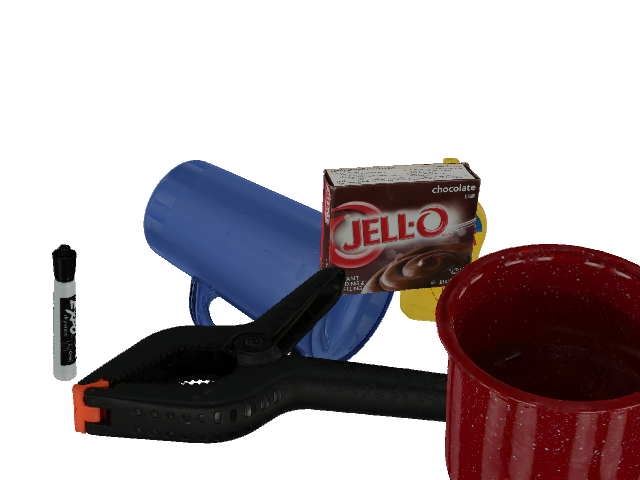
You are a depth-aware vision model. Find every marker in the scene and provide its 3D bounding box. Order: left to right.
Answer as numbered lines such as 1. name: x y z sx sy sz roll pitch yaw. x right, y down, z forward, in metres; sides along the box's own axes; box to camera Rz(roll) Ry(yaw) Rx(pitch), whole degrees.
1. marker: -0.208 0.059 0.867 0.020 0.121 0.020 5 26 -3

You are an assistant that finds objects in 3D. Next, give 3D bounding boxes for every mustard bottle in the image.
1. mustard bottle: 0.148 -0.002 1.261 0.096 0.192 0.058 -1 15 -11

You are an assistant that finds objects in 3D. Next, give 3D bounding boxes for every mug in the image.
1. mug: 0.101 0.062 0.407 0.117 0.081 0.093 7 37 13

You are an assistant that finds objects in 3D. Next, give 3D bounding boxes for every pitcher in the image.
1. pitcher: -0.061 0.022 1.038 0.243 0.145 0.148 28 29 29

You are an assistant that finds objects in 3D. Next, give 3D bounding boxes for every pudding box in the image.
1. pudding box: 0.057 -0.009 0.789 0.113 0.090 0.039 -5 30 -12

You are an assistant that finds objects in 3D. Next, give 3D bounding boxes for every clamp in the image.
1. clamp: -0.037 0.067 0.604 0.209 0.036 0.165 -7 25 -20
